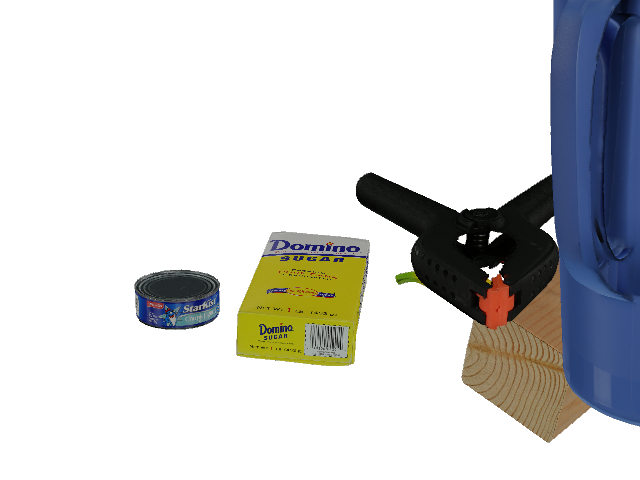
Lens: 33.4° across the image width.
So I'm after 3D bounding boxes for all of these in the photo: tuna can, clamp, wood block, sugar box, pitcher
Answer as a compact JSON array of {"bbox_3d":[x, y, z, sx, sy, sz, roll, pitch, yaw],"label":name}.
[{"bbox_3d":[-0.144,0.059,1.077,0.086,0.034,0.086,1,18,-1],"label":"tuna can"},{"bbox_3d":[0.097,-0.004,0.725,0.164,0.036,0.210,1,25,9],"label":"clamp"},{"bbox_3d":[0.219,0.058,0.861,0.205,0.090,0.091,-28,48,-35],"label":"wood block"},{"bbox_3d":[-0.010,0.043,0.895,0.093,0.048,0.176,5,24,4],"label":"sugar box"},{"bbox_3d":[0.172,-0.029,0.526,0.149,0.243,0.145,-4,21,-1],"label":"pitcher"}]

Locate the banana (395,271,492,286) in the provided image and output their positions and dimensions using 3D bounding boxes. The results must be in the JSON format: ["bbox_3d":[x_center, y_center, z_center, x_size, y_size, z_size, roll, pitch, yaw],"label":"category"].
[{"bbox_3d":[0.164,0.071,1.119,0.069,0.037,0.198,-38,40,-14],"label":"banana"}]
